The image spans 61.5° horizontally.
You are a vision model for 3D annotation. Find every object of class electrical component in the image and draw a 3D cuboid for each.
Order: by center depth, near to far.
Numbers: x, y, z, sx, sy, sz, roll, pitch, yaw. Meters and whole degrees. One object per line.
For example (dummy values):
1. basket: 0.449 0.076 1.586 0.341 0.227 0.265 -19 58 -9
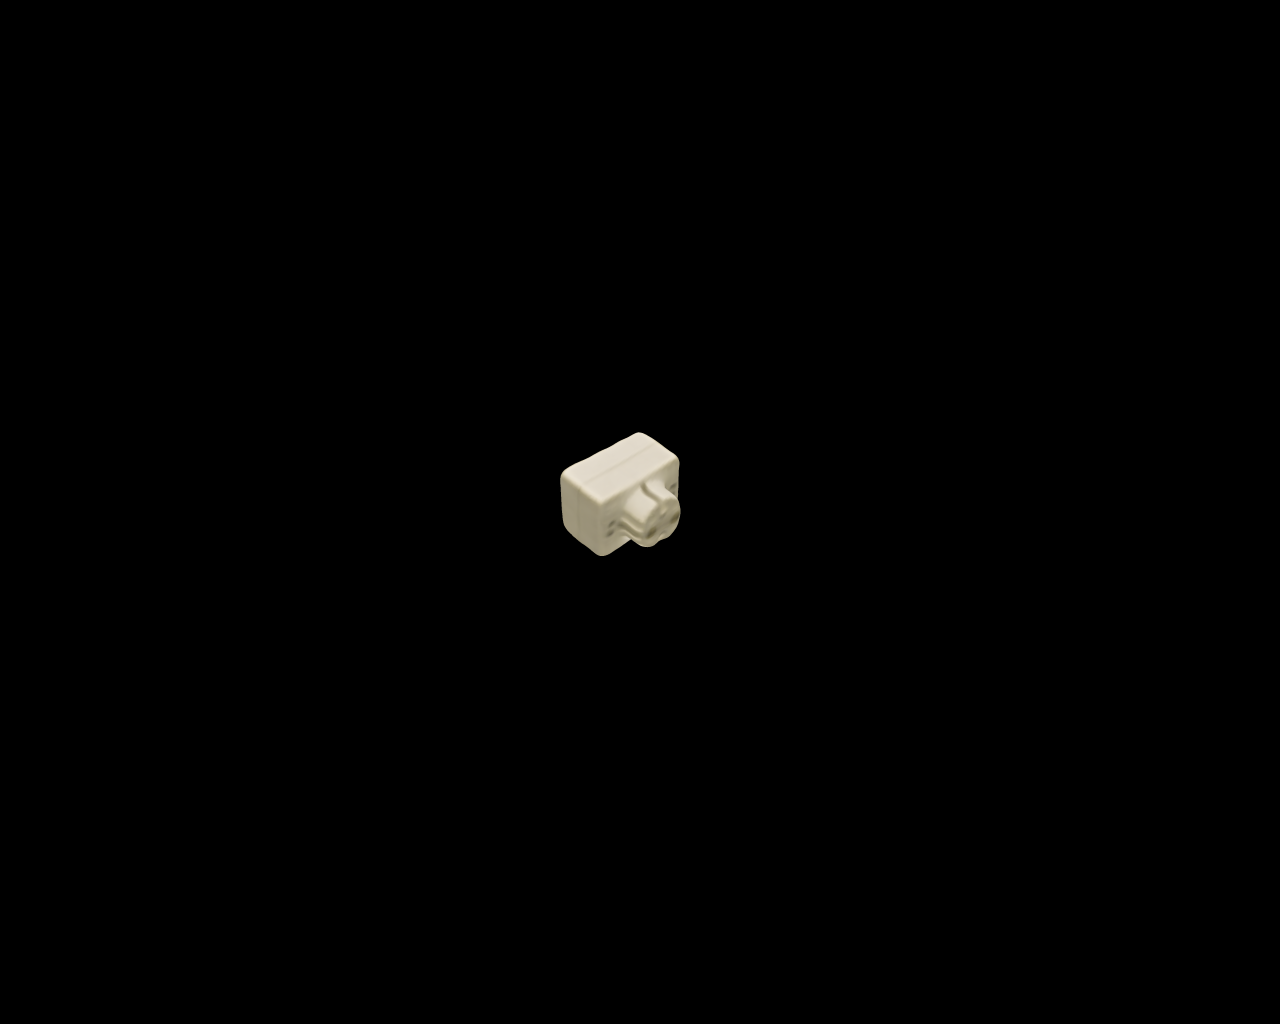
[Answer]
1. electrical component: 0.001 -0.003 0.650 0.066 0.047 0.077 -31 51 -30
